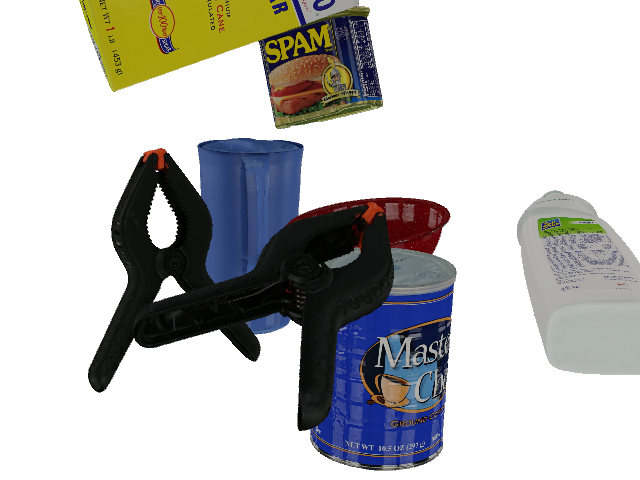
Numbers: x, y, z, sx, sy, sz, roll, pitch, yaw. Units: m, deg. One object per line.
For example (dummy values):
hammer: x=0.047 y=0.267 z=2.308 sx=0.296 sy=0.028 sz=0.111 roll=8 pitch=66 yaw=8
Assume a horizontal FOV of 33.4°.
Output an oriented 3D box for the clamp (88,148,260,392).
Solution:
clamp: x=-0.127 y=0.025 z=0.949 sx=0.164 sy=0.210 sz=0.036 roll=0 pitch=-1 yaw=-34

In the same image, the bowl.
bowl: x=0.047 y=0.006 z=1.032 sx=0.162 sy=0.055 sz=0.162 roll=-7 pitch=17 yaw=2

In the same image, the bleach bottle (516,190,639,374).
bleach bottle: x=0.227 y=0.020 z=0.919 sx=0.102 sy=0.068 sz=0.250 roll=0 pitch=26 yaw=4

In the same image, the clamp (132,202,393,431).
clamp: x=-0.005 y=0.036 z=0.596 sx=0.120 sy=0.039 sz=0.171 roll=35 pitch=51 yaw=26

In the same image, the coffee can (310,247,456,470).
coffee can: x=0.045 y=0.085 z=0.798 sx=0.103 sy=0.140 sz=0.103 roll=2 pitch=15 yaw=-1

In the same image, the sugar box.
sugar box: x=-0.061 y=-0.164 z=0.665 sx=0.176 sy=0.048 sz=0.093 roll=-20 pitch=-35 yaw=-11

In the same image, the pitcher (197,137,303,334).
pitcher: x=-0.089 y=-0.006 z=1.354 sx=0.145 sy=0.243 sz=0.148 roll=10 pitch=16 yaw=36

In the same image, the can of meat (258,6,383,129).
can of meat: x=-0.001 y=-0.146 z=0.912 sx=0.102 sy=0.084 sz=0.057 roll=-9 pitch=3 yaw=35
